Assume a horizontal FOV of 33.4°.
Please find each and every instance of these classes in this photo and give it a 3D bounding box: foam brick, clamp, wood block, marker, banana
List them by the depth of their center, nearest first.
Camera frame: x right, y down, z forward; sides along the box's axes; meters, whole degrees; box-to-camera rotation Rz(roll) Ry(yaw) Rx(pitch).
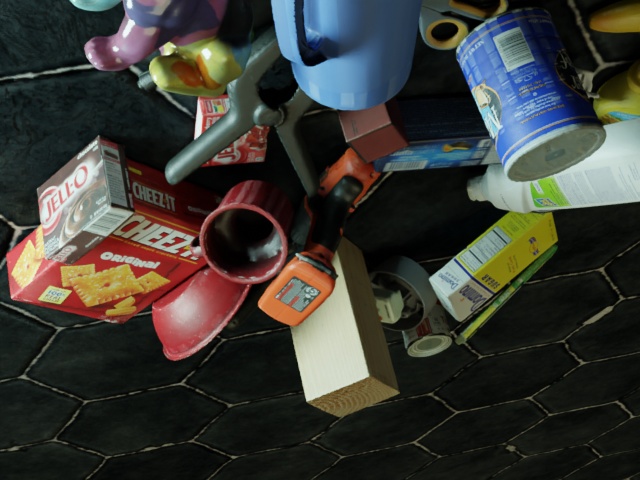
[{"bbox_3d":[-0.121,-0.173,0.998,0.121,0.020,0.020,-27,148,21],"label":"marker"},{"bbox_3d":[-0.044,-0.124,1.046,0.164,0.036,0.210,9,128,-27],"label":"clamp"},{"bbox_3d":[0.050,-0.129,1.088,0.053,0.078,0.051,-23,151,17],"label":"foam brick"},{"bbox_3d":[0.368,-0.222,1.103,0.197,0.037,0.070,7,143,-32],"label":"banana"},{"bbox_3d":[-0.064,0.047,1.309,0.171,0.120,0.039,-33,120,6],"label":"clamp"},{"bbox_3d":[0.020,0.105,1.344,0.091,0.206,0.090,-26,148,20],"label":"wood block"}]

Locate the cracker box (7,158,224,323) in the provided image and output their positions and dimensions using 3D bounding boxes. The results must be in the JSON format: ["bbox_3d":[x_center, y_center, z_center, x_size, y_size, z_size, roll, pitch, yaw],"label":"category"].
[{"bbox_3d":[-0.225,0.010,1.212,0.214,0.072,0.163,-34,146,30],"label":"cracker box"}]

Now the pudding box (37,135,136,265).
[{"bbox_3d":[-0.243,-0.039,1.103,0.114,0.090,0.039,-33,147,29],"label":"pudding box"}]

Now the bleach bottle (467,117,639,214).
[{"bbox_3d":[0.283,-0.080,1.217,0.251,0.068,0.102,-7,137,34],"label":"bleach bottle"}]

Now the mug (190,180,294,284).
[{"bbox_3d":[-0.083,-0.009,1.133,0.117,0.081,0.093,-19,111,18],"label":"mug"}]

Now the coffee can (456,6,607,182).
[{"bbox_3d":[0.206,-0.142,1.050,0.102,0.140,0.103,-17,160,-7],"label":"coffee can"}]

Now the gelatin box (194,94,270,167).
[{"bbox_3d":[-0.090,-0.113,1.102,0.073,0.030,0.089,-6,149,-14],"label":"gelatin box"}]

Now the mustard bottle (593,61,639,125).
[{"bbox_3d":[0.357,-0.141,1.212,0.096,0.058,0.191,6,151,8],"label":"mustard bottle"}]

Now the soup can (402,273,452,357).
[{"bbox_3d":[0.141,0.105,1.501,0.068,0.102,0.068,-10,150,-6],"label":"soup can"}]

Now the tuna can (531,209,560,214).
[{"bbox_3d":[0.283,-0.071,1.324,0.086,0.034,0.086,-8,144,-6],"label":"tuna can"}]

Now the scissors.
[{"bbox_3d":[0.084,-0.221,1.006,0.201,0.016,0.096,2,147,-25],"label":"scissors"}]

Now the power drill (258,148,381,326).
[{"bbox_3d":[-0.008,0.001,1.190,0.057,0.187,0.185,28,141,-10],"label":"power drill"}]

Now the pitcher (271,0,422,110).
[{"bbox_3d":[0.020,-0.210,0.857,0.149,0.145,0.243,-15,149,-8],"label":"pitcher"}]

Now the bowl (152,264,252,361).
[{"bbox_3d":[-0.152,0.064,1.287,0.162,0.162,0.055,-33,117,30],"label":"bowl"}]

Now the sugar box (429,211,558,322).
[{"bbox_3d":[0.229,0.026,1.396,0.176,0.048,0.093,-42,149,-4],"label":"sugar box"}]
